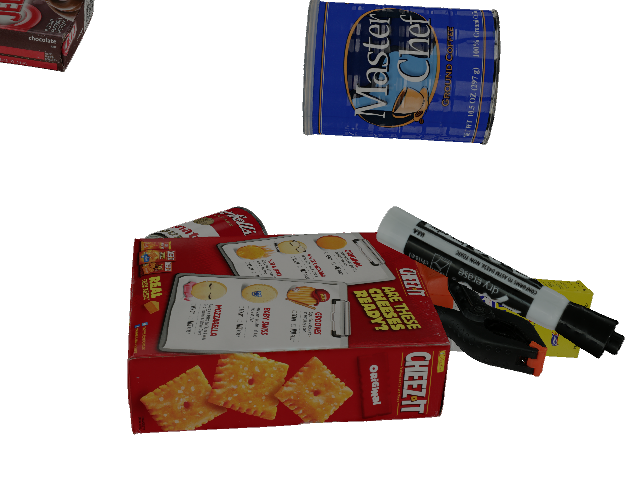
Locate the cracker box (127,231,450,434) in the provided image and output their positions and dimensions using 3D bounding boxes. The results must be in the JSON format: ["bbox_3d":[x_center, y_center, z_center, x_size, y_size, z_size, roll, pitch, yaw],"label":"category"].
[{"bbox_3d":[-0.030,0.062,0.776,0.213,0.072,0.164,-1,29,-8],"label":"cracker box"}]

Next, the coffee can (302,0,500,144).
[{"bbox_3d":[0.059,-0.128,0.813,0.140,0.103,0.103,3,0,1],"label":"coffee can"}]

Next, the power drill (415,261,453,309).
[{"bbox_3d":[0.057,0.051,1.238,0.187,0.057,0.184,-3,28,1],"label":"power drill"}]

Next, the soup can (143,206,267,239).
[{"bbox_3d":[-0.104,0.014,0.954,0.069,0.068,0.102,0,14,44],"label":"soup can"}]

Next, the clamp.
[{"bbox_3d":[0.153,0.077,1.039,0.172,0.039,0.120,26,38,31],"label":"clamp"}]

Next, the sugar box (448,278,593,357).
[{"bbox_3d":[0.241,0.093,1.319,0.176,0.093,0.048,3,18,-16],"label":"sugar box"}]

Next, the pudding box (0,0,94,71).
[{"bbox_3d":[-0.240,-0.185,0.876,0.090,0.039,0.113,9,35,-2],"label":"pudding box"}]

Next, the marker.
[{"bbox_3d":[0.081,0.019,0.488,0.121,0.020,0.020,28,9,18],"label":"marker"}]
